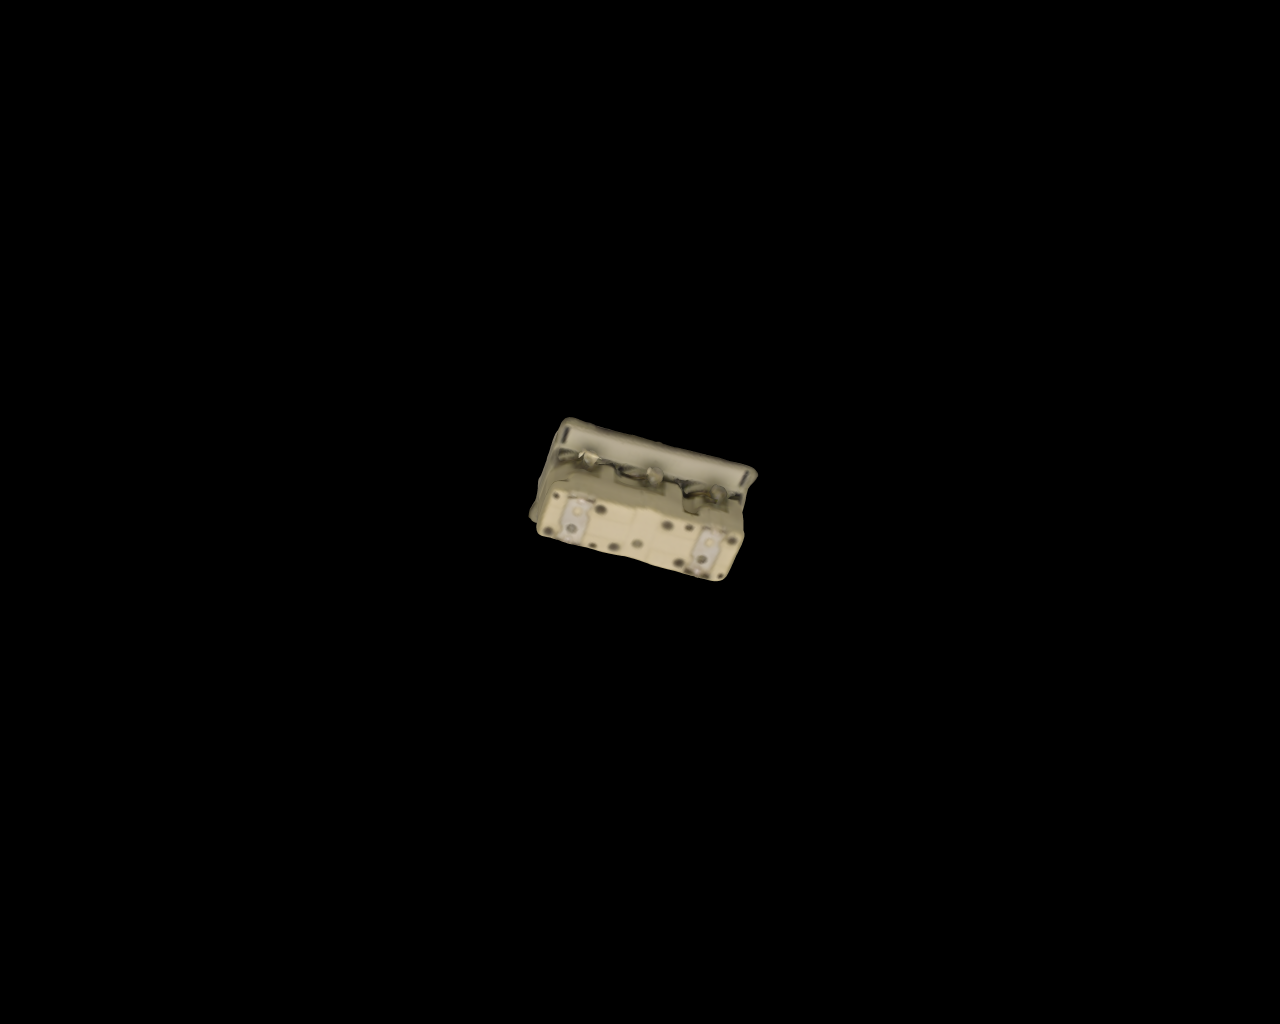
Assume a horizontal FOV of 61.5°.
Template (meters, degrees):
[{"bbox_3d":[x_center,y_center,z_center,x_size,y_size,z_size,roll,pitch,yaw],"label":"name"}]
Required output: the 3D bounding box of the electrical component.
[{"bbox_3d":[0.001,-0.003,0.650,0.121,0.078,0.063,15,36,-11],"label":"electrical component"}]
